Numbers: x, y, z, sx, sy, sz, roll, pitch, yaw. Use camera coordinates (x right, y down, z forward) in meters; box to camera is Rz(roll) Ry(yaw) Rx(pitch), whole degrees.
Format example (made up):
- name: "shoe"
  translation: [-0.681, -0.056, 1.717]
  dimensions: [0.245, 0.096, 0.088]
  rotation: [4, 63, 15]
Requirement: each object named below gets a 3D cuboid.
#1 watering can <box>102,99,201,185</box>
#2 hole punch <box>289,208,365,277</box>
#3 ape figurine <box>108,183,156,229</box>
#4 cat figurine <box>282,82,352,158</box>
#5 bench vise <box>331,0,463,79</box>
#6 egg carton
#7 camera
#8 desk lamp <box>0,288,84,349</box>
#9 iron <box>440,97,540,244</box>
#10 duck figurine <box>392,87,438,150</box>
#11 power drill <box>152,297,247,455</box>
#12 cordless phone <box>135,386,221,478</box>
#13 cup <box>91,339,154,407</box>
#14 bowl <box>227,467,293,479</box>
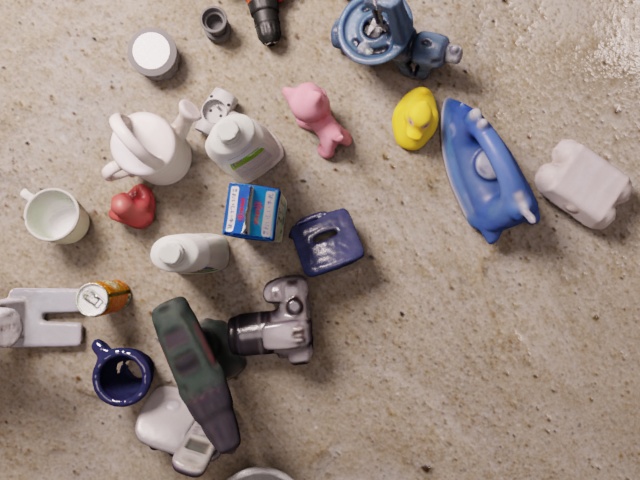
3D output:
- name: "watering can"
  translation: [-0.263, -0.151, 0.882]
  dimensions: [0.101, 0.194, 0.173]
  rotation: [32, 89, 0]
- name: "hole punch"
  translation: [0.009, 0.003, 0.935]
  dimensions: [0.108, 0.091, 0.101]
  rotation: [-21, 89, -1]
- name: "ape figurine"
  translation: [-0.310, -0.055, 0.931]
  dimensions: [0.078, 0.092, 0.076]
  rotation: [-21, 89, -1]
- name: "cat figurine"
  translation: [-0.003, -0.202, 0.925]
  dimensions: [0.067, 0.117, 0.128]
  rotation: [-39, 90, -1]
- name: "bench vise"
  translation: [0.122, -0.334, 0.879]
  dimensions: [0.207, 0.219, 0.121]
  rotation: [-1, 89, -1]
- name: "egg carton"
  translation: [0.437, -0.092, 0.954]
  dimensions: [0.150, 0.069, 0.107]
  rotation: [34, 89, 0]
- name: "camera"
  translation: [-0.081, 0.134, 0.927]
  dimensions: [0.137, 0.100, 0.143]
  rotation: [-6, 89, -1]
- name: "desk lamp"
  translation: [-0.497, 0.123, 0.864]
  dimensions: [0.203, 0.213, 0.118]
  rotation: [-1, 89, -1]
- name: "iron"
  translation: [0.269, -0.127, 0.916]
  dimensions: [0.118, 0.141, 0.258]
  rotation: [-26, 89, -1]
- name: "duck figurine"
  translation: [0.162, -0.206, 0.944]
  dimensions: [0.077, 0.086, 0.105]
  rotation: [15, 89, 0]
- name: "power drill"
  translation: [-0.170, 0.191, 0.871]
  dimensions: [0.075, 0.208, 0.230]
  rotation: [-29, 89, -1]
- name: "cordless phone"
  translation: [-0.217, 0.298, 0.880]
  dimensions: [0.147, 0.185, 0.094]
  rotation: [14, 89, 0]
- name: "cup"
  translation: [-0.315, 0.204, 0.925]
  dimensions: [0.092, 0.095, 0.118]
  rotation: [-40, 90, -1]
- name: "bowl"
  translation: [-0.095, 0.443, 0.934]
  dimensions: [0.167, 0.074, 0.167]
  rotation: [0, 89, -1]
